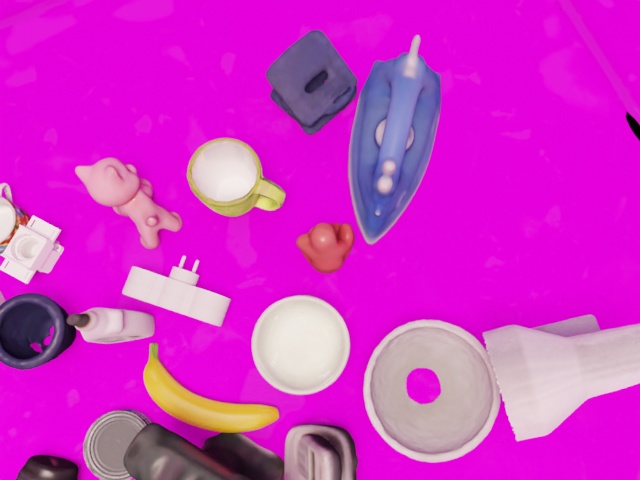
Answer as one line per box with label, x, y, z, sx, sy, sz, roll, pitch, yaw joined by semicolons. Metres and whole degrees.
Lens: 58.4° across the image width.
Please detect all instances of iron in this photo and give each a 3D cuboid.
iron;0.097;-0.130;0.751;0.118;0.141;0.258;11;79;3

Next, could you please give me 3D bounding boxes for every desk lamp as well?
desk lamp;0.275;0.143;0.658;0.203;0.213;0.118;-15;79;-3

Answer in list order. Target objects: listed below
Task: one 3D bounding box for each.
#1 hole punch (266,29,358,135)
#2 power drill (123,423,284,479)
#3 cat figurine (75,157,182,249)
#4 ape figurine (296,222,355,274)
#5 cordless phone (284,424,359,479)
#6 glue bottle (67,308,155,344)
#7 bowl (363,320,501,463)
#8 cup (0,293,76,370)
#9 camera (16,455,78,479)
hole punch;-0.008;-0.219;0.795;0.109;0.091;0.101;-44;81;-8
power drill;-0.096;0.276;0.634;0.229;0.208;0.076;27;80;6
cat figurine;-0.251;-0.057;0.749;0.067;0.118;0.127;-44;81;-8
ape figurine;0.007;0.003;0.749;0.078;0.092;0.076;6;78;2
cordless phone;0.001;0.288;0.643;0.094;0.185;0.147;-5;78;0
glue bottle;-0.259;0.101;0.688;0.078;0.173;0.037;-7;78;-1
bowl;0.135;0.187;0.720;0.167;0.075;0.167;0;78;0
cup;-0.364;0.120;0.724;0.118;0.095;0.091;-11;78;-2
camera;-0.329;0.337;0.677;0.143;0.101;0.137;17;79;4
